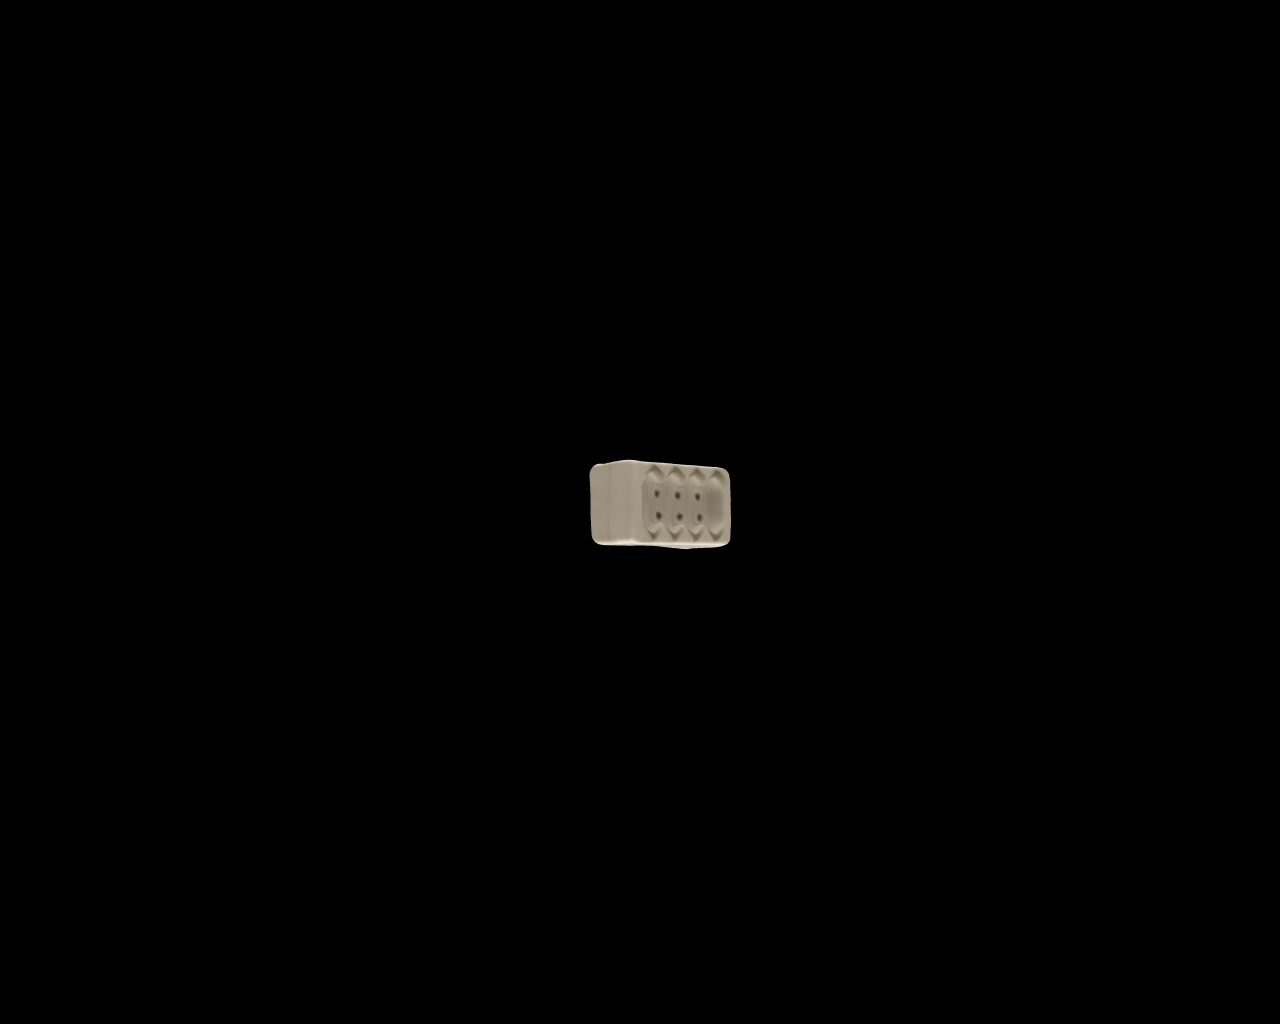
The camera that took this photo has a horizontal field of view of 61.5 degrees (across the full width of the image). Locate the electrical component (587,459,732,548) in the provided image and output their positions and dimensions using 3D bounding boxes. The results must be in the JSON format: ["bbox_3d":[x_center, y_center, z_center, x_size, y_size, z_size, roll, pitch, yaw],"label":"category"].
[{"bbox_3d":[0.001,-0.003,0.650,0.083,0.047,0.075,4,-6,-43],"label":"electrical component"}]
